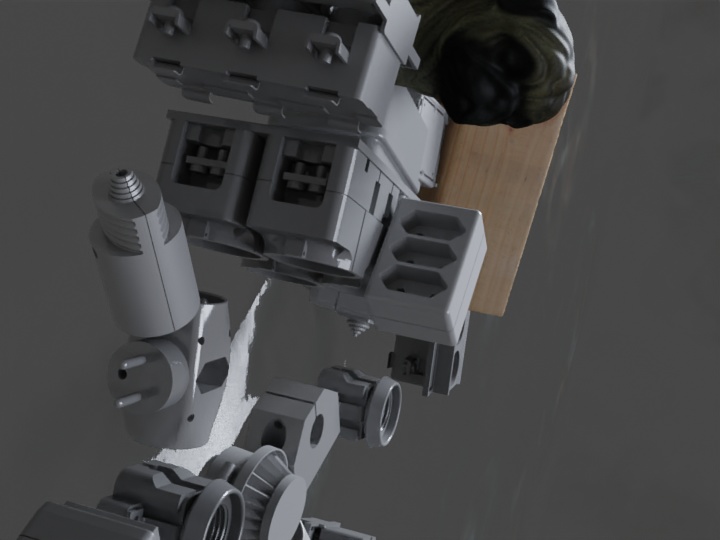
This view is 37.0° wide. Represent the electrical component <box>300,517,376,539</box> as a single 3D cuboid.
[{"bbox_3d":[-0.031,0.263,0.849,0.079,0.063,0.121,38,64,-70],"label":"electrical component"}]

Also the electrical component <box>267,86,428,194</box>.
[{"bbox_3d":[-0.006,-0.086,0.701,0.113,0.078,0.057,46,54,-68],"label":"electrical component"}]

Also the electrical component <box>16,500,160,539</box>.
[{"bbox_3d":[-0.125,0.161,0.510,0.061,0.062,0.096,-61,154,-44],"label":"electrical component"}]

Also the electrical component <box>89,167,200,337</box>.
[{"bbox_3d":[-0.103,-0.012,0.505,0.043,0.043,0.081,-61,154,-44],"label":"electrical component"}]

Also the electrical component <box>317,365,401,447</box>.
[{"bbox_3d":[-0.002,0.109,0.858,0.078,0.057,0.058,-5,105,-71],"label":"electrical component"}]

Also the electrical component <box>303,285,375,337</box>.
[{"bbox_3d":[0.000,0.000,0.792,0.062,0.061,0.096,27,78,-72],"label":"electrical component"}]

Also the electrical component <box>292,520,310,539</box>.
[{"bbox_3d":[-0.060,0.221,0.768,0.077,0.044,0.079,75,31,-53],"label":"electrical component"}]

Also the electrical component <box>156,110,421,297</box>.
[{"bbox_3d":[-0.030,-0.028,0.618,0.186,0.105,0.060,31,71,-71],"label":"electrical component"}]

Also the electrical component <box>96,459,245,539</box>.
[{"bbox_3d":[-0.099,0.137,0.582,0.078,0.057,0.058,7,94,-72],"label":"electrical component"}]

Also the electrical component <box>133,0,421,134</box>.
[{"bbox_3d":[-0.041,-0.110,0.511,0.079,0.121,0.063,35,70,-70],"label":"electrical component"}]

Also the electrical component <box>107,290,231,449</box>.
[{"bbox_3d":[-0.102,0.052,0.546,0.079,0.043,0.077,-11,111,-71],"label":"electrical component"}]

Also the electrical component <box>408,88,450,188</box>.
[{"bbox_3d":[0.023,-0.102,0.805,0.096,0.061,0.061,15,86,-72],"label":"electrical component"}]

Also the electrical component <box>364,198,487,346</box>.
[{"bbox_3d":[0.040,0.010,0.597,0.076,0.047,0.065,70,36,-57],"label":"electrical component"}]

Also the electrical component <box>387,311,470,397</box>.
[{"bbox_3d":[0.068,0.049,1.023,0.079,0.063,0.121,-25,124,-68],"label":"electrical component"}]
